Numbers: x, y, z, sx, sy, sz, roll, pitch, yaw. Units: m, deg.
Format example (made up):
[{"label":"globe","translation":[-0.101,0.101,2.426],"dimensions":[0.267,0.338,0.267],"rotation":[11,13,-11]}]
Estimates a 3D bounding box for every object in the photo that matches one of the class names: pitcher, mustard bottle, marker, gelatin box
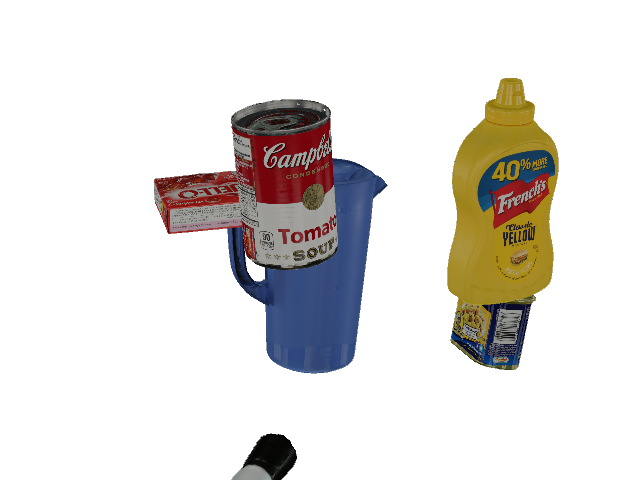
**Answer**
[{"label":"pitcher","translation":[-0.017,0.028,1.256],"dimensions":[0.149,0.243,0.144],"rotation":[11,19,24]},{"label":"mustard bottle","translation":[0.158,-0.044,0.914],"dimensions":[0.096,0.192,0.058],"rotation":[-11,24,-22]},{"label":"marker","translation":[-0.038,0.111,0.414],"dimensions":[0.020,0.020,0.121],"rotation":[0,22,23]},{"label":"gelatin box","translation":[-0.108,-0.038,1.011],"dimensions":[0.089,0.030,0.073],"rotation":[-7,27,-15]}]

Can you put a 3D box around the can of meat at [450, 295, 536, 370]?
[{"label":"can of meat","translation":[0.190,0.088,1.192],"dimensions":[0.057,0.084,0.102],"rotation":[4,14,-20]}]

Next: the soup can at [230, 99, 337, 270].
[{"label":"soup can","translation":[-0.024,-0.039,0.739],"dimensions":[0.068,0.102,0.068],"rotation":[-3,24,1]}]
